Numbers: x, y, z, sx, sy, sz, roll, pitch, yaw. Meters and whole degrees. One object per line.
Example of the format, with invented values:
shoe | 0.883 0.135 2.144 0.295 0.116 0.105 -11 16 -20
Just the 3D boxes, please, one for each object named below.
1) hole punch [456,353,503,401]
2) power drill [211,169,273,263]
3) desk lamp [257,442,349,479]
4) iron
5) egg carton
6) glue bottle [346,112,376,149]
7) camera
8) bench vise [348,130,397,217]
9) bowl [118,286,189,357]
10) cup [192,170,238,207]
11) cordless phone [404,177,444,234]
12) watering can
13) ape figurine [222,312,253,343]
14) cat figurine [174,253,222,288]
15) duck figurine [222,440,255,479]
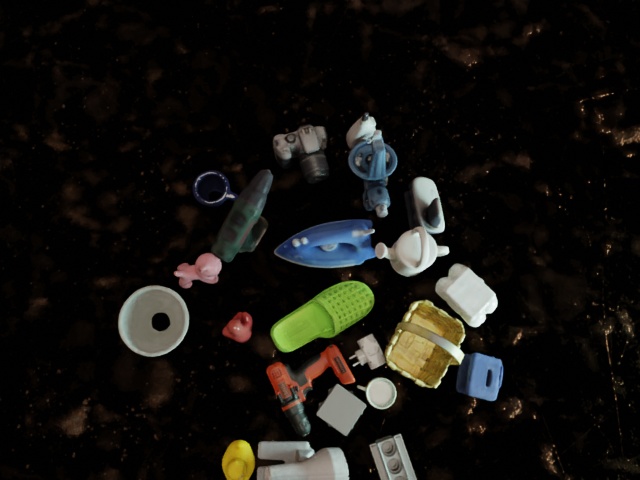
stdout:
hole punch | 0.392 0.329 1.384 0.101 0.091 0.109 12 78 0
power drill | -0.177 -0.046 1.376 0.075 0.208 0.230 28 79 4
desk lamp | -0.044 0.516 1.265 0.203 0.213 0.118 1 78 -2
iron | 0.013 0.005 1.408 0.258 0.141 0.118 -8 79 -4
egg carton | 0.367 0.137 1.433 0.150 0.069 0.107 44 80 6
glue bottle | 0.110 -0.286 1.455 0.078 0.173 0.037 -22 80 -6
camera | -0.038 -0.217 1.471 0.143 0.101 0.137 -16 80 -5
bench vise | 0.149 -0.172 1.410 0.121 0.219 0.207 -27 81 -7
bowl | -0.394 0.198 1.385 0.167 0.075 0.167 1 78 -2
cup | -0.255 -0.115 1.444 0.117 0.095 0.092 20 78 2
cordless phone | 0.273 -0.096 1.417 0.094 0.185 0.147 -12 79 -4
watering can | 0.224 0.028 1.385 0.173 0.194 0.101 -23 80 -7
ape figurine | -0.199 0.211 1.382 0.078 0.092 0.076 -18 80 -6
cat figurine | -0.292 0.071 1.393 0.128 0.118 0.067 -12 79 -5
duck figurine | -0.191 0.520 1.323 0.077 0.086 0.104 3 78 -2
